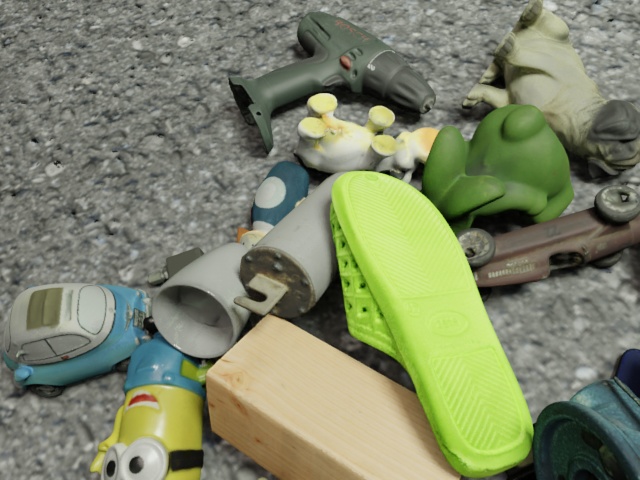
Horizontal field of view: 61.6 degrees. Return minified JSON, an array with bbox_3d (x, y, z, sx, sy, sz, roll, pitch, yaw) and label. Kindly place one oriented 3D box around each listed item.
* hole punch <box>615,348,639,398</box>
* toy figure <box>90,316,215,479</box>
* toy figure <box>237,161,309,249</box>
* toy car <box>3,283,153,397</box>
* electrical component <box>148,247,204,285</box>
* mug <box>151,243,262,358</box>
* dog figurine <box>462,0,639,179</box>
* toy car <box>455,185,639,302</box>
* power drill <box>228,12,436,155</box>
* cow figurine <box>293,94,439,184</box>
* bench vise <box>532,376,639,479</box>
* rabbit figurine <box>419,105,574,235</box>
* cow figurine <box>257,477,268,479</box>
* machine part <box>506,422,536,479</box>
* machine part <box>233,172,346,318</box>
[{"bbox_3d":[0.300,0.140,0.423,0.116,0.092,0.142,23,64,18],"label":"hole punch"},{"bbox_3d":[-0.143,0.157,0.504,0.082,0.089,0.180,-35,39,36],"label":"toy figure"},{"bbox_3d":[-0.058,-0.015,0.602,0.064,0.057,0.154,-11,51,51],"label":"toy figure"},{"bbox_3d":[-0.261,0.091,0.553,0.162,0.102,0.109,-12,60,7],"label":"toy car"},{"bbox_3d":[-0.146,0.044,0.603,0.094,0.021,0.063,-18,59,0],"label":"electrical component"},{"bbox_3d":[-0.090,0.056,0.517,0.081,0.109,0.107,-36,15,31],"label":"mug"},{"bbox_3d":[0.284,-0.169,0.609,0.191,0.121,0.172,33,65,6],"label":"dog figurine"},{"bbox_3d":[0.210,0.012,0.510,0.202,0.089,0.053,-17,55,0],"label":"toy car"},{"bbox_3d":[0.001,-0.194,0.677,0.207,0.085,0.232,-33,58,-4],"label":"power drill"},{"bbox_3d":[0.055,-0.099,0.615,0.167,0.098,0.068,13,59,-3],"label":"cow figurine"},{"bbox_3d":[0.165,0.182,0.295,0.241,0.128,0.224,-7,44,-9],"label":"bench vise"},{"bbox_3d":[0.156,-0.044,0.534,0.170,0.159,0.121,-40,70,5],"label":"rabbit figurine"},{"bbox_3d":[-0.098,0.253,0.429,0.195,0.127,0.085,-30,58,10],"label":"cow figurine"},{"bbox_3d":[0.202,0.207,0.426,0.084,0.039,0.139,-22,44,-11],"label":"machine part"},{"bbox_3d":[-0.001,-0.002,0.528,0.079,0.079,0.243,17,35,20],"label":"machine part"}]
